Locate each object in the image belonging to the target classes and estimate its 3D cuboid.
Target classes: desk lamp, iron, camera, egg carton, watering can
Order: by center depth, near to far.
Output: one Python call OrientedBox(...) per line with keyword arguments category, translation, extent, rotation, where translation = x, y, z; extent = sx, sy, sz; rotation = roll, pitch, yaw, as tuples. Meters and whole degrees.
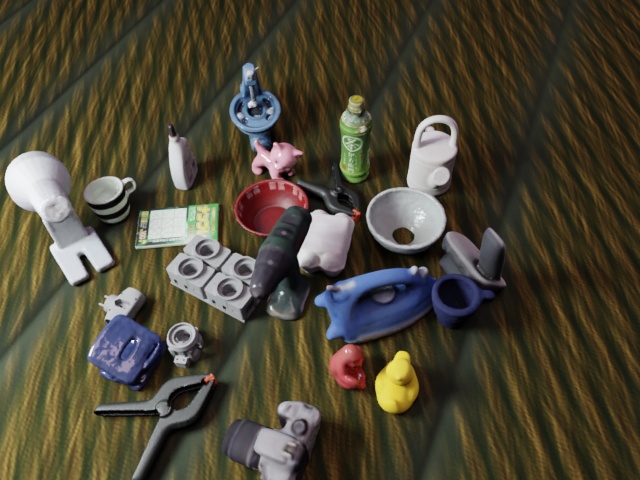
OrientedBox(category="camera", translation=(-0.081, 0.326, 0.938), extent=(0.136, 0.101, 0.143), rotation=(16, 55, 13))
OrientedBox(category="iron", translation=(0.123, 0.097, 1.079), extent=(0.258, 0.141, 0.118), rotation=(-15, 54, -9))
OrientedBox(category="desk lamp", translation=(-0.528, -0.051, 1.163), extent=(0.118, 0.214, 0.202), rotation=(-33, 59, -21))
OrientedBox(category="egg carton", translation=(0.011, 0.004, 1.196), extent=(0.107, 0.069, 0.150), rotation=(8, 54, 8))
OrientedBox(category="watering can", translation=(0.253, -0.188, 1.256), extent=(0.101, 0.194, 0.172), rotation=(-20, 55, -13))

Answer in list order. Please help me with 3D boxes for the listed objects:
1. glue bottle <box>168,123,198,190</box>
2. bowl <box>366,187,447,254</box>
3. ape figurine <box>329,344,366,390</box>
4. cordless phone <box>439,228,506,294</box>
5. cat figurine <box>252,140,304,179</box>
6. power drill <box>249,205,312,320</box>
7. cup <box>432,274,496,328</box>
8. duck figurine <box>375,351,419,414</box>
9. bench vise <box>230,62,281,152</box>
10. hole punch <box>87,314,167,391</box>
OrientedBox(category="glue bottle", translation=(-0.316, -0.195, 1.290), extent=(0.037, 0.173, 0.078), rotation=(8, 54, 8))
OrientedBox(category="bowl", translation=(0.180, -0.029, 1.213), extent=(0.167, 0.075, 0.167), rotation=(-1, 53, 1))
OrientedBox(category="ape figurine", translation=(0.054, 0.218, 1.020), extent=(0.076, 0.092, 0.078), rotation=(24, 57, 18))
OrientedBox(category="cordless phone", translation=(0.304, 0.017, 1.106), extent=(0.094, 0.185, 0.147), rotation=(-25, 56, -16))
OrientedBox(category="cat figurine", translation=(-0.100, -0.191, 1.316), extent=(0.127, 0.118, 0.067), rotation=(28, 59, 21))
OrientedBox(category="power drill", translation=(-0.068, 0.059, 1.071), extent=(0.075, 0.208, 0.230), rotation=(11, 54, 10))
OrientedBox(category="cup", translation=(0.265, 0.124, 1.084), extent=(0.117, 0.095, 0.091), rotation=(-2, 53, 0))
OrientedBox(category="duck figurine", translation=(0.137, 0.245, 1.002), extent=(0.077, 0.086, 0.104), rotation=(12, 54, 11))
OrientedBox(category="bench vise", translation=(-0.173, -0.345, 1.370), extent=(0.122, 0.220, 0.207), rotation=(-25, 56, -16))
OrientedBox(category="hole punch", translation=(-0.348, 0.203, 1.044), extent=(0.101, 0.091, 0.109), rotation=(17, 56, 14))
